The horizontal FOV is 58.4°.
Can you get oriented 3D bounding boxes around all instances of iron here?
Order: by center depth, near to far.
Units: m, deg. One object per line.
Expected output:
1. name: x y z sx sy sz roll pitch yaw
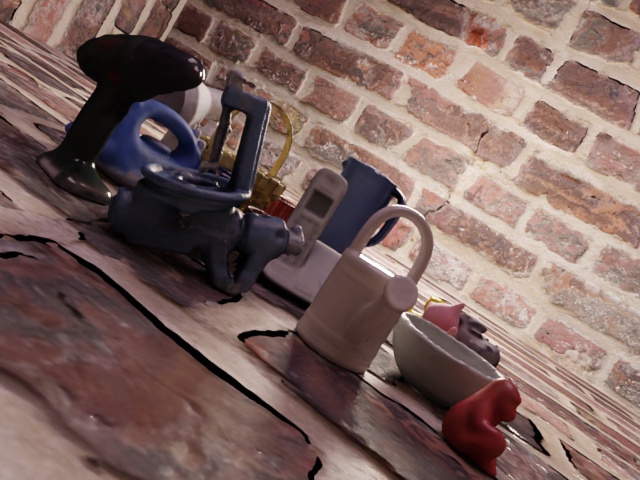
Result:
1. iron: -0.259 -0.149 0.917 0.118 0.141 0.259 35 7 31

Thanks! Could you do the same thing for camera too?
1. camera: 0.264 0.191 1.000 0.137 0.101 0.142 28 7 -35

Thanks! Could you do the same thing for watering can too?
1. watering can: 0.066 0.052 0.669 0.101 0.194 0.172 28 7 -35

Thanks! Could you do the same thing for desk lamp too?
1. desk lamp: -0.266 -0.225 1.152 0.117 0.213 0.204 36 7 32

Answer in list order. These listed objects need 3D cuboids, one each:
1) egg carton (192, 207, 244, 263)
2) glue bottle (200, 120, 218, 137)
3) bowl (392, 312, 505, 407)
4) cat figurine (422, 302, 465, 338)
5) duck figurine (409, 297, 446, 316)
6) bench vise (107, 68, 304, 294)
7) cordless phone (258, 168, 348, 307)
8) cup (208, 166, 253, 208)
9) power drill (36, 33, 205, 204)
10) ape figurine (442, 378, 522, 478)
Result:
1. egg carton: -0.146 -0.016 0.752 0.151 0.069 0.107 28 7 -37
2. glue bottle: -0.263 -0.214 1.279 0.078 0.173 0.037 32 6 1
3. bowl: 0.157 0.169 0.756 0.167 0.074 0.167 32 6 -3
4. cat figurine: 0.190 0.146 0.908 0.067 0.117 0.128 32 6 -2
5. duck figurine: 0.214 0.152 1.138 0.104 0.086 0.078 35 7 29
6. bench vise: -0.101 -0.065 0.651 0.208 0.219 0.121 27 8 -40
7. cordless phone: 0.008 0.003 0.819 0.148 0.185 0.094 30 6 -14
8. cup: -0.175 -0.073 0.944 0.092 0.095 0.117 29 7 -29
9. power drill: -0.248 -0.156 0.695 0.228 0.208 0.076 36 7 37
10. ape figurine: 0.182 0.191 0.616 0.076 0.092 0.078 35 6 26
